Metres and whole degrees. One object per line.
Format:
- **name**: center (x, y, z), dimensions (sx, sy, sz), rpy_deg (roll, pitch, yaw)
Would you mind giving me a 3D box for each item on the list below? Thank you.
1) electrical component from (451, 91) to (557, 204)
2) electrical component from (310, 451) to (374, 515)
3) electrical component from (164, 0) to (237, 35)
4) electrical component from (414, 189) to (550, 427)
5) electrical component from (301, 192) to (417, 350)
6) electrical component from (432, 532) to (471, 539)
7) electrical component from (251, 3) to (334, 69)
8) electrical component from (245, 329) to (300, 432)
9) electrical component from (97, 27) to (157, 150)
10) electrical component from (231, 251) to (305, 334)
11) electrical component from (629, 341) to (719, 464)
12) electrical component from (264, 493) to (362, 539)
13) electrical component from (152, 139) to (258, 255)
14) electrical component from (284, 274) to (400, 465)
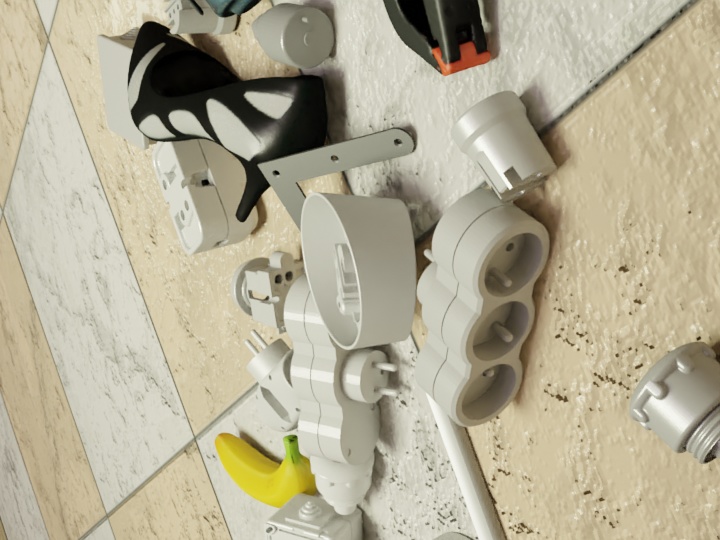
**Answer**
- **electrical component**: center (0.075, -0.063, 0.558), dimensions (0.046, 0.040, 0.040), rpy_deg (59, 148, 14)
- **electrical component**: center (-0.012, 0.158, 0.813), dimensions (0.048, 0.048, 0.062), rpy_deg (43, 146, 43)
- **electrical component**: center (-0.123, -0.199, 0.823), dimensions (0.040, 0.046, 0.040), rpy_deg (32, 128, 55)
- **electrical component**: center (0.057, 0.015, 0.612), dimensions (0.074, 0.052, 0.138), rpy_deg (43, 139, 43)
- **electrical component**: center (0.000, 0.000, 0.674), dimensions (0.099, 0.064, 0.099), rpy_deg (178, 90, -80)
- **electrical component**: center (0.054, 0.237, 0.718), dimensions (0.108, 0.060, 0.108), rpy_deg (35, 133, 49)
- **electrical component**: center (-0.050, -0.160, 0.725), dimensions (0.078, 0.040, 0.040), rpy_deg (28, 127, 53)
- **electrical component**: center (-0.063, 0.081, 0.851), dimensions (0.079, 0.043, 0.077), rpy_deg (48, 146, 9)
- **electrical component**: center (-0.192, -0.163, 0.961), dimensions (0.100, 0.048, 0.099), rpy_deg (31, 129, 51)
- **electrical component**: center (-0.069, 0.016, 0.840), dimensions (0.055, 0.048, 0.066), rpy_deg (10, 113, 50)
- **electrical component**: center (0.155, 0.066, 0.478), dimensions (0.062, 0.048, 0.048), rpy_deg (47, 141, 29)
- **electrical component**: center (-0.034, 0.221, 0.852), dimensions (0.062, 0.061, 0.096), rpy_deg (9, 110, 26)
- **electrical component**: center (-0.123, -0.067, 0.878), dimensions (0.054, 0.059, 0.095), rpy_deg (-38, 71, 59)
- **electrical component**: center (-0.005, 0.072, 0.751), dimensions (0.074, 0.052, 0.138), rpy_deg (6, 111, 34)
